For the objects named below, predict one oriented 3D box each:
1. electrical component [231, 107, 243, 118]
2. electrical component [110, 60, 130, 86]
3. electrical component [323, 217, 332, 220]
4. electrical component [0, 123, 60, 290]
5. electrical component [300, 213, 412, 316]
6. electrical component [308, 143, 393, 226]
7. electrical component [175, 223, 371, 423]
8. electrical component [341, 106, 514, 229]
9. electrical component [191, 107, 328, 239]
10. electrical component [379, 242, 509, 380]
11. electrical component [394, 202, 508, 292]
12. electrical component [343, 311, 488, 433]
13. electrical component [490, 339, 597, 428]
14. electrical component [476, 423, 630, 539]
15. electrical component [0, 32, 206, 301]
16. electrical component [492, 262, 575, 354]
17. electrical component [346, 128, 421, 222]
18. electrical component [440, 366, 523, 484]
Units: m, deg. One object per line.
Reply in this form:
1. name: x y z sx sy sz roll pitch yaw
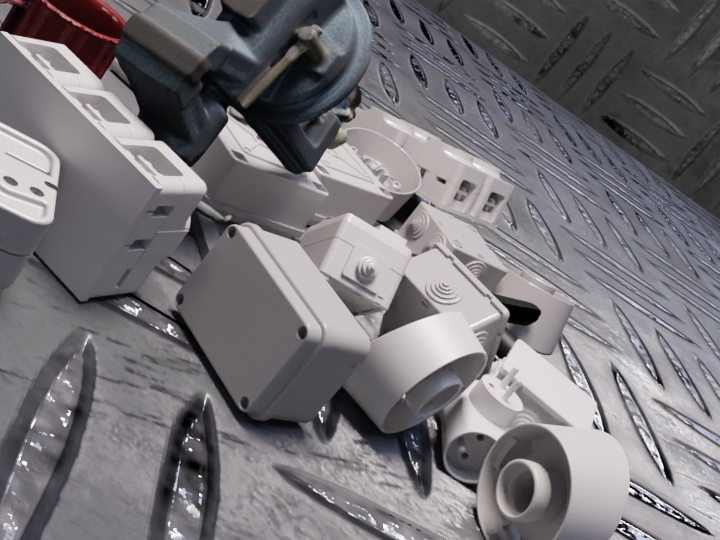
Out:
1. electrical component: -0.078 -0.162 0.942 0.050 0.055 0.089 28 18 -17
2. electrical component: -0.179 -0.189 1.010 0.056 0.050 0.089 42 20 14
3. electrical component: 0.000 0.000 0.905 0.077 0.044 0.079 27 22 -28
4. electrical component: -0.207 -0.035 0.600 0.054 0.059 0.095 28 22 -26
5. electrical component: -0.007 -0.005 0.815 0.062 0.061 0.096 31 -18 -19
6. electrical component: -0.042 -0.090 1.018 0.109 0.056 0.108 15 30 -48
7. electrical component: -0.058 0.033 0.681 0.057 0.078 0.113 18 27 -50
8. electrical component: 0.071 -0.121 1.207 0.186 0.060 0.105 34 12 40
9. electrical component: -0.099 -0.088 0.912 0.109 0.056 0.108 18 27 -44
10. electrical component: 0.062 0.042 0.844 0.048 0.099 0.099 -23 54 -29
11. electrical component: 0.094 -0.017 1.102 0.100 0.048 0.099 22 24 -38
12. electrical component: 0.037 0.067 0.748 0.099 0.099 0.064 5 43 -57
13. electrical component: 0.146 0.113 0.898 0.100 0.048 0.100 40 19 6
14. electrical component: 0.126 0.149 0.713 0.064 0.099 0.099 18 27 -32
15. electrical component: -0.179 -0.065 0.672 0.150 0.089 0.062 44 20 17
16. electrical component: 0.175 0.037 1.136 0.099 0.064 0.099 29 8 -5
17. electrical component: 0.010 -0.099 1.115 0.099 0.064 0.099 33 20 -13
18. electrical component: 0.091 0.103 0.780 0.043 0.079 0.077 33 20 -11
